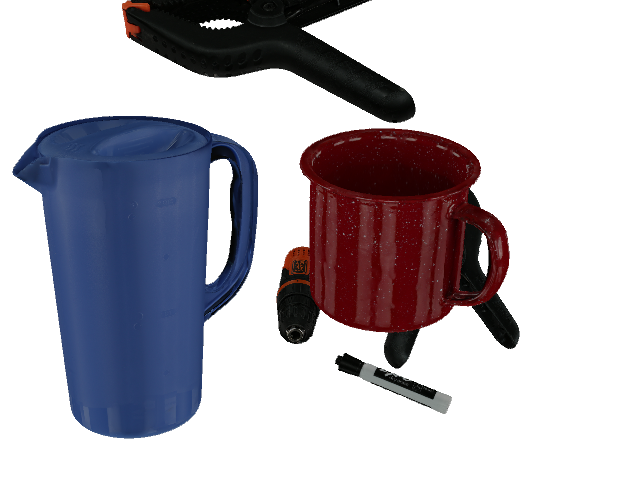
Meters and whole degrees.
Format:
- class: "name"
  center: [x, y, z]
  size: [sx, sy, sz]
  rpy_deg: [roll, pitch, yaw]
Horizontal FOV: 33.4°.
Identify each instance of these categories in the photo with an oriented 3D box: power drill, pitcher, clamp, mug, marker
- class: "power drill"
  center: [0.042, 0.060, 1.241]
  size: [0.187, 0.057, 0.184]
  rpy_deg: [-1, 28, 2]
- class: "pitcher"
  center: [-0.140, 0.027, 0.850]
  size: [0.149, 0.243, 0.144]
  rpy_deg: [8, 22, 18]
- class: "clamp"
  center: [-0.030, -0.139, 0.725]
  size: [0.210, 0.164, 0.036]
  rpy_deg: [-2, -41, -2]
- class: "mug"
  center: [0.045, -0.002, 0.559]
  size: [0.117, 0.081, 0.093]
  rpy_deg: [18, 32, 30]
- class: "clamp"
  center: [0.088, 0.018, 0.843]
  size: [0.120, 0.171, 0.039]
  rpy_deg: [-16, -1, -31]
- class: "marker"
  center: [0.071, 0.141, 1.061]
  size: [0.121, 0.020, 0.020]
  rpy_deg: [21, 5, 14]
